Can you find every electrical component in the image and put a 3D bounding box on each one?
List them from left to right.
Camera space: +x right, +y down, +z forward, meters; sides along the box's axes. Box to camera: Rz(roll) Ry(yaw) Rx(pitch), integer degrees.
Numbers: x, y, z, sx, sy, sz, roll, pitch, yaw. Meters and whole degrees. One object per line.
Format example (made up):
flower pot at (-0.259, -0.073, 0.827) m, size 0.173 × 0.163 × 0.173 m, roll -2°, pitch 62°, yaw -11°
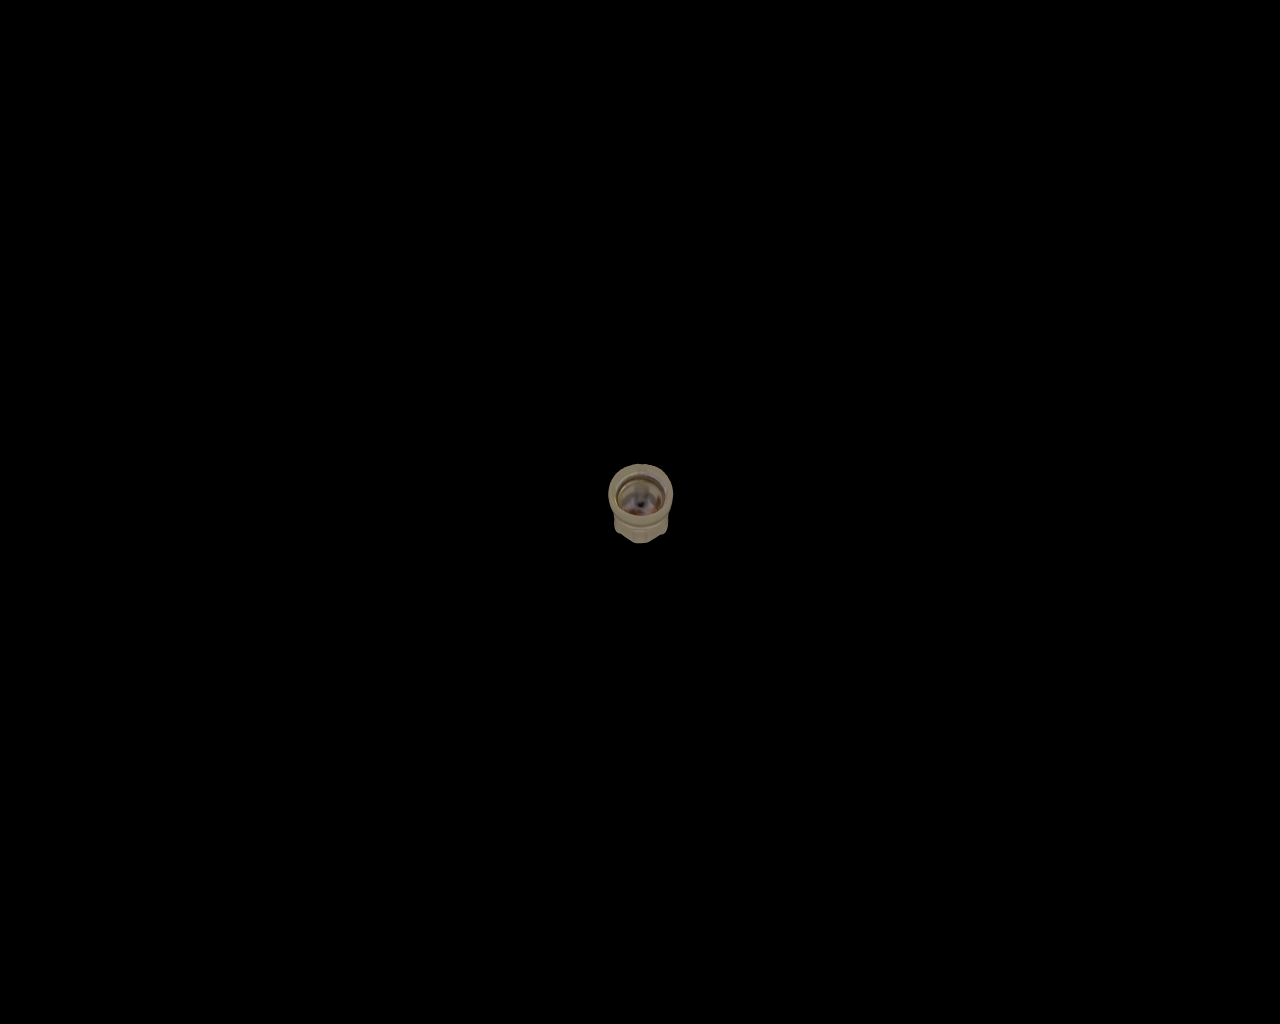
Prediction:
electrical component at (0.001, -0.003, 0.650) m, size 0.040 × 0.040 × 0.046 m, roll 0°, pitch -28°, yaw 0°
